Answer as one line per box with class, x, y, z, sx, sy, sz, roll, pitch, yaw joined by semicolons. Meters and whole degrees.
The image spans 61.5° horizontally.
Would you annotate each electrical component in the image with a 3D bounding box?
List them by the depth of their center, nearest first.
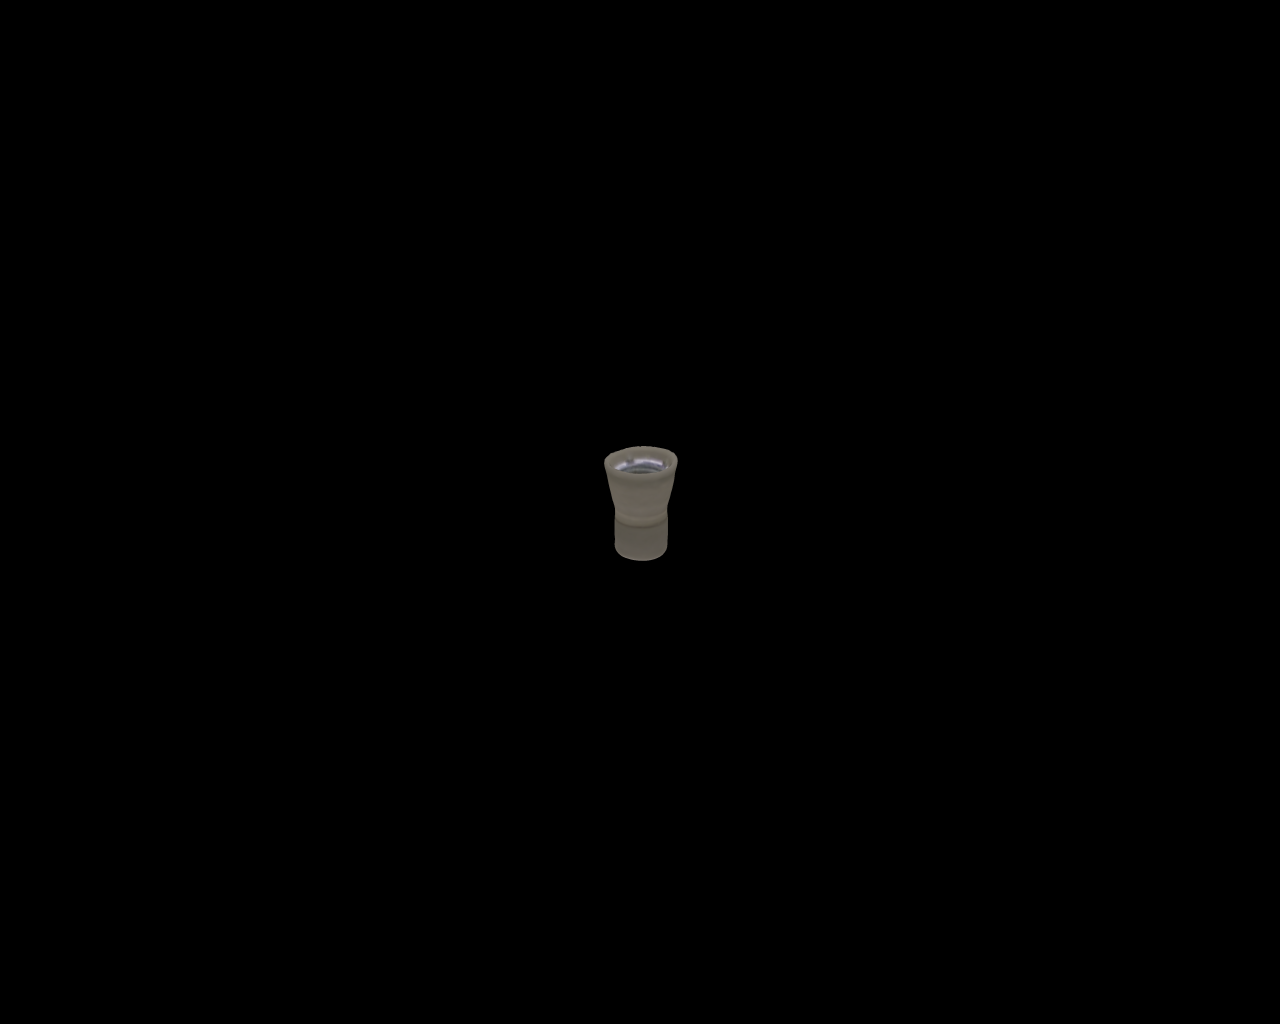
electrical component;0.001;-0.003;0.650;0.044;0.065;0.044;0;26;0
